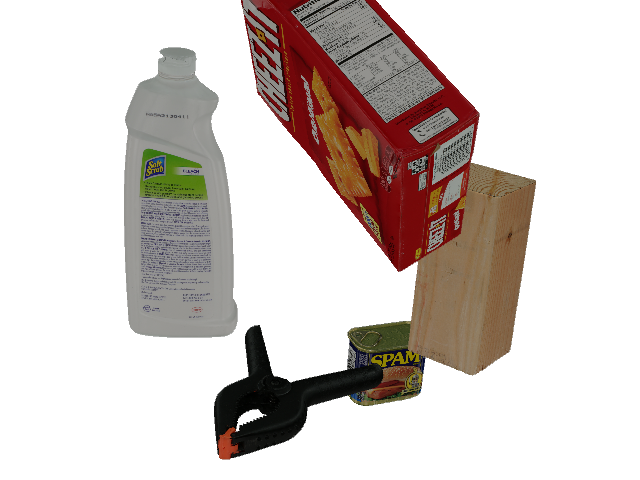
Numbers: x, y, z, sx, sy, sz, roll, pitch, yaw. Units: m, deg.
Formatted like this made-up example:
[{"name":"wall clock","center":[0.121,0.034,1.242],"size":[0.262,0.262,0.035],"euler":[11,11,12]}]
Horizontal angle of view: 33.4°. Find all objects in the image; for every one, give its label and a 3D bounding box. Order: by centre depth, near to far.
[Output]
[{"name":"cracker box","center":[0.024,-0.103,0.806],"size":[0.072,0.214,0.164],"euler":[-32,-26,-14]},{"name":"bleach bottle","center":[-0.117,-0.039,0.919],"size":[0.102,0.251,0.068],"euler":[1,25,-8]},{"name":"clamp","center":[-0.036,0.159,1.094],"size":[0.165,0.036,0.209],"euler":[12,28,16]},{"name":"wood block","center":[0.166,0.029,1.178],"size":[0.090,0.206,0.090],"euler":[19,25,33]},{"name":"can of meat","center":[0.082,0.155,1.339],"size":[0.102,0.084,0.057],"euler":[-6,27,-21]}]
